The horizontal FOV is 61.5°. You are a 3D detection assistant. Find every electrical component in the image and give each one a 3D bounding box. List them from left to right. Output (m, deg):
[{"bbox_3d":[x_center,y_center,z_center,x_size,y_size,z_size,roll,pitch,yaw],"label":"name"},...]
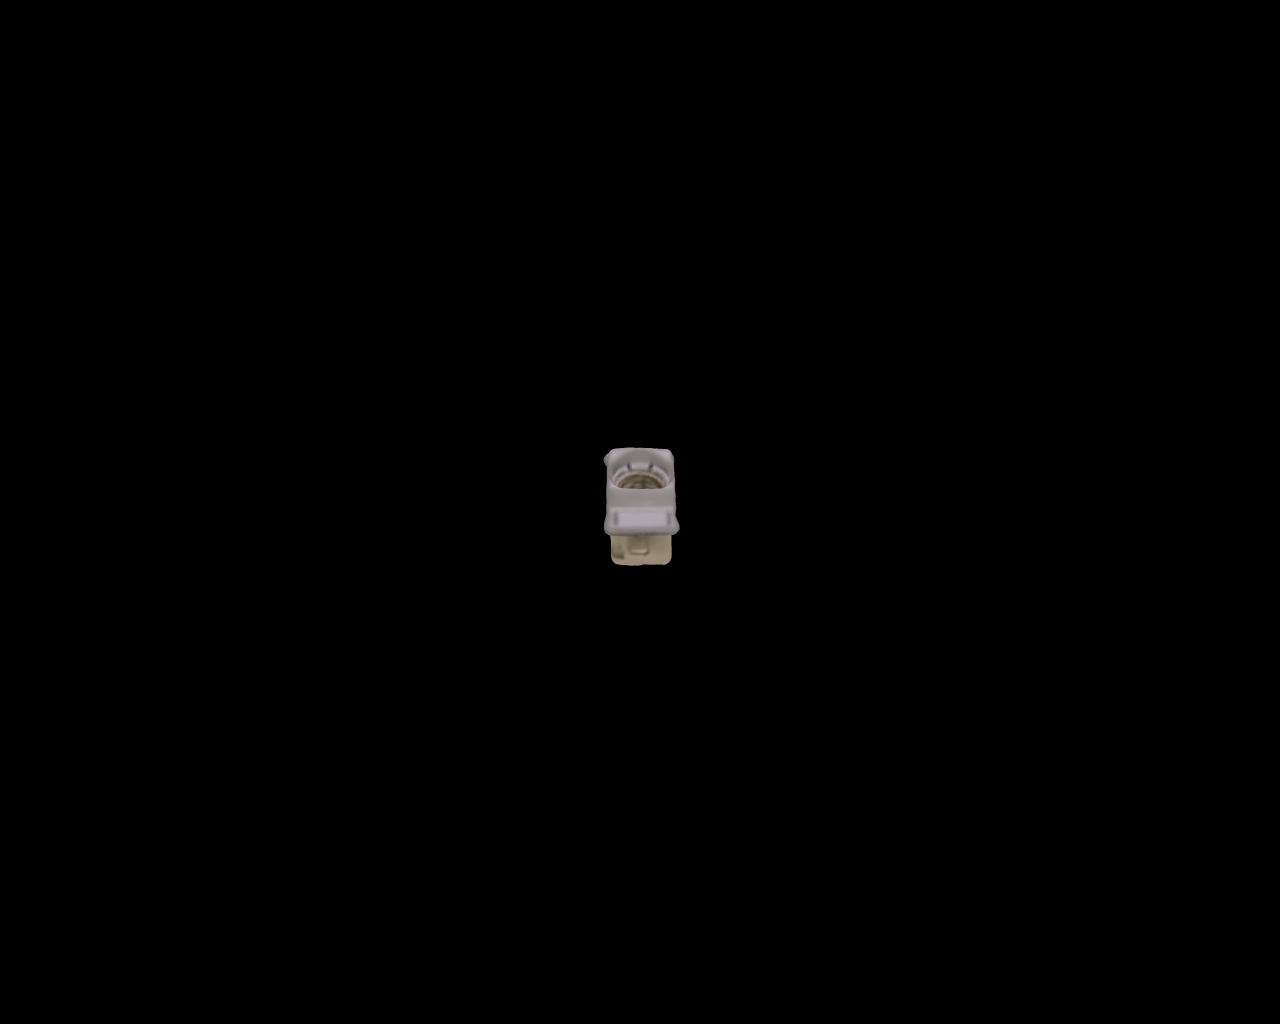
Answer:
[{"bbox_3d":[0.001,-0.003,0.650,0.042,0.063,0.081,0,37,0],"label":"electrical component"}]
